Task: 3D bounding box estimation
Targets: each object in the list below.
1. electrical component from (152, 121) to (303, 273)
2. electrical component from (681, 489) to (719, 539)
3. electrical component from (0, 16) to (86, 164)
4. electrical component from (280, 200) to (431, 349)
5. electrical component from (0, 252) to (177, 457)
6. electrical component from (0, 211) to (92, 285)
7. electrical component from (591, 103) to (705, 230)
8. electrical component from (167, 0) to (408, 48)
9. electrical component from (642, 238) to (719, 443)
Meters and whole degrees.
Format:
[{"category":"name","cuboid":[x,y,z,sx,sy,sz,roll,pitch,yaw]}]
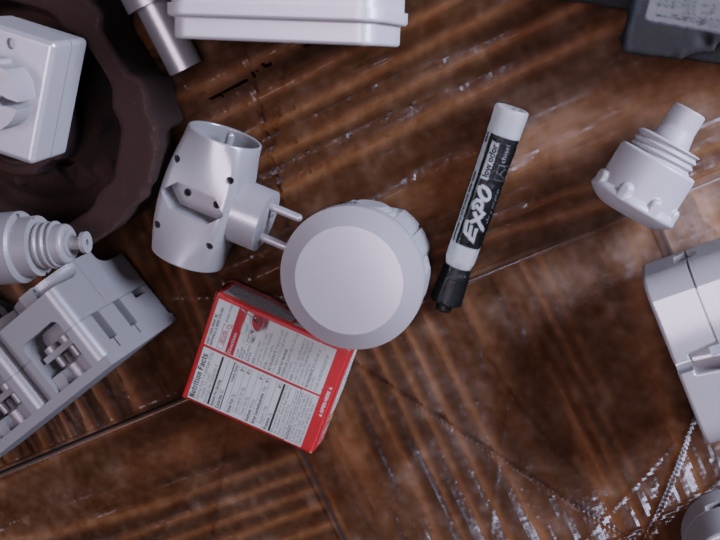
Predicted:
[{"category":"electrical component","cuboid":[-0.072,-0.035,0.615,0.079,0.043,0.077,23,108,8]},{"category":"electrical component","cuboid":[0.205,0.155,0.588,0.055,0.047,0.055,3,104,14]},{"category":"electrical component","cuboid":[-0.184,-0.092,0.554,0.047,0.076,0.065,18,107,7]},{"category":"electrical component","cuboid":[0.000,0.000,0.601,0.080,0.051,0.080,4,104,14]},{"category":"electrical component","cuboid":[-0.198,0.058,0.646,0.150,0.089,0.061,-37,92,20]},{"category":"electrical component","cuboid":[-0.186,-0.013,0.595,0.078,0.040,0.040,-4,103,13]},{"category":"electrical component","cuboid":[0.153,-0.055,0.552,0.048,0.048,0.062,31,102,5]},{"category":"electrical component","cuboid":[-0.036,-0.147,0.559,0.113,0.078,0.057,5,102,13]},{"category":"electrical component","cuboid":[0.192,0.034,0.558,0.059,0.054,0.095,-21,98,18]}]
